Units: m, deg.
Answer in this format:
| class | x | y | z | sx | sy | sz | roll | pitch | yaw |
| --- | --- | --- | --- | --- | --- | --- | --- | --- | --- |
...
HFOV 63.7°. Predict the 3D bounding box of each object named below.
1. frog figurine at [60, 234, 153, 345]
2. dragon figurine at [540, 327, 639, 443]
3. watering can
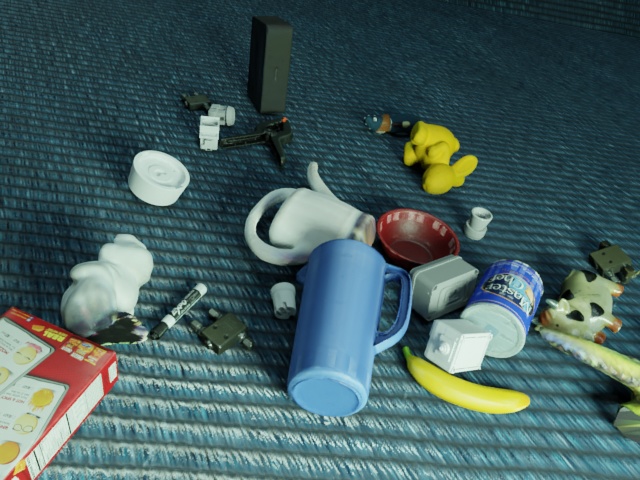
| class | x | y | z | sx | sy | sz | roll | pitch | yaw |
| --- | --- | --- | --- | --- | --- | --- | --- | --- | --- |
| frog figurine | -0.297 | 0.062 | 0.724 | 0.122 | 0.162 | 0.135 | -19 | -28 | 5 |
| dragon figurine | 0.552 | 0.218 | 0.794 | 0.414 | 0.119 | 0.246 | 40 | 38 | 19 |
| watering can | 0.003 | -0.049 | 0.973 | 0.225 | 0.101 | 0.355 | 22 | 37 | 10 |
